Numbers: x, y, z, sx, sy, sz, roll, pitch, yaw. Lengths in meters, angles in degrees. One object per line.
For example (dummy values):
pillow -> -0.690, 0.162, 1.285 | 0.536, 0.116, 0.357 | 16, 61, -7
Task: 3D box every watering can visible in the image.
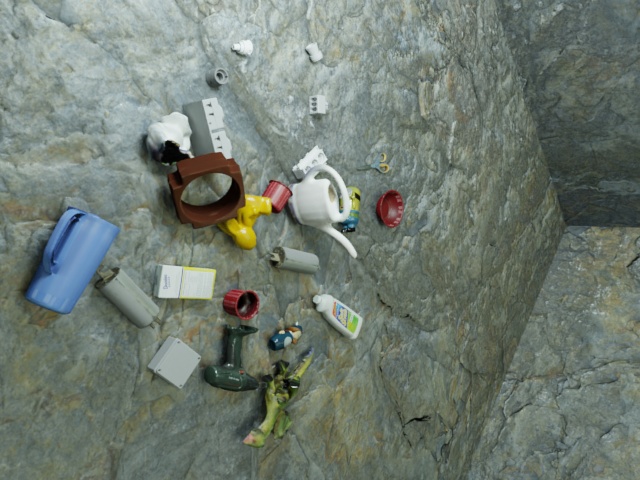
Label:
watering can -> 0.005, -0.090, 1.789 | 0.224, 0.344, 0.105 | -5, 17, 28

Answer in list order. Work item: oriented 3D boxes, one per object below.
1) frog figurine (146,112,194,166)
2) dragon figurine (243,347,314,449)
frog figurine -> -0.425, -0.293, 1.449 | 0.121, 0.163, 0.136 | -39, -36, 29
dragon figurine -> -0.125, 0.559, 1.772 | 0.123, 0.239, 0.415 | 17, 23, 25
